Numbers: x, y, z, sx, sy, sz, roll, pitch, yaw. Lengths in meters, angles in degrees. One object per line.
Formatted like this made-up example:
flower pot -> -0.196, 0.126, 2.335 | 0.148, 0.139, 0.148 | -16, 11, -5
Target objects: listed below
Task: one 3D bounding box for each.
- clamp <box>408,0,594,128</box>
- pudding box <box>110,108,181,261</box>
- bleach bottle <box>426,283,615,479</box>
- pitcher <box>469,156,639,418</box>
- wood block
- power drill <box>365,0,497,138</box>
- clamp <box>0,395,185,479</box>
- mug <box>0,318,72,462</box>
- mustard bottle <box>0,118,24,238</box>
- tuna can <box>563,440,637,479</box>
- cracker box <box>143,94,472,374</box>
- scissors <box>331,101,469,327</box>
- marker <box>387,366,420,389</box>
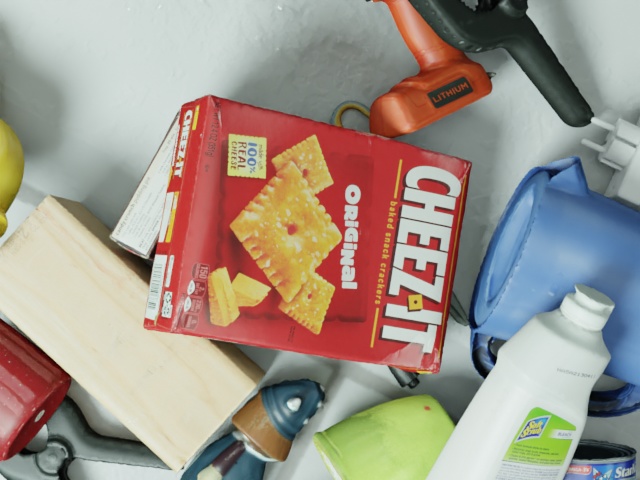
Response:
clamp -> 0.144, -0.191, 0.805 | 0.209, 0.036, 0.164 | 16, 82, -31
pudding box -> -0.111, -0.037, 0.816 | 0.039, 0.090, 0.113 | 26, 87, 4
bleach bottle -> 0.137, 0.145, 0.741 | 0.102, 0.068, 0.251 | 10, 113, -36
pitcher -> 0.238, 0.057, 0.795 | 0.243, 0.149, 0.145 | 22, 66, -1
wood block -> -0.149, 0.069, 0.812 | 0.206, 0.091, 0.090 | 42, 89, 2
power drill -> 0.044, -0.173, 0.793 | 0.184, 0.057, 0.187 | -26, 101, -32
clamp -> -0.205, 0.180, 0.834 | 0.171, 0.039, 0.120 | 29, 79, 8
mug -> -0.246, 0.117, 0.785 | 0.081, 0.093, 0.117 | 37, 90, 4
mustard bottle -> -0.273, -0.064, 0.799 | 0.096, 0.058, 0.192 | -29, 61, 0
tuna can -> 0.194, 0.173, 0.803 | 0.086, 0.086, 0.034 | 0, 89, 1
cracker box -> -0.005, 0.001, 0.766 | 0.213, 0.072, 0.164 | 11, 85, -24
scissors -> 0.040, -0.011, 0.850 | 0.096, 0.016, 0.202 | -20, 87, 1
marker -> 0.038, 0.068, 0.844 | 0.020, 0.020, 0.121 | -39, 88, -1
